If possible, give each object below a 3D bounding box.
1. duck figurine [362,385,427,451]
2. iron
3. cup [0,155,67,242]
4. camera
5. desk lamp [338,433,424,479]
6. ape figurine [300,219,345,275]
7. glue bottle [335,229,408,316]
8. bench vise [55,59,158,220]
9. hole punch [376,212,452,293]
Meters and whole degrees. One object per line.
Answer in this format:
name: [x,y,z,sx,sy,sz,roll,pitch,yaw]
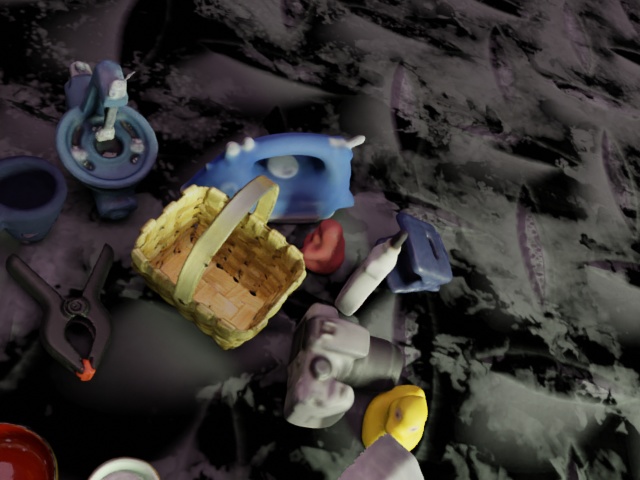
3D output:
duck figurine: [0.105,0.220,0.717,0.077,0.086,0.105,41,53,7]
iron: [-0.063,-0.106,0.825,0.259,0.141,0.118,-3,60,-24]
cup: [-0.357,-0.030,0.680,0.092,0.095,0.118,29,52,-3]
camera: [0.035,0.159,0.717,0.137,0.100,0.143,16,54,-12]
desk lamp: [0.071,0.312,0.561,0.118,0.213,0.203,-33,75,-35]
ape figurine: [0.007,0.003,0.814,0.078,0.092,0.076,-22,69,-32]
glue bottle: [0.075,0.037,0.768,0.037,0.173,0.078,36,52,3]
bench vise: [-0.285,-0.157,0.715,0.122,0.219,0.207,-34,76,-35]
hole punch: [0.151,0.017,0.865,0.101,0.091,0.108,-1,59,-23]
